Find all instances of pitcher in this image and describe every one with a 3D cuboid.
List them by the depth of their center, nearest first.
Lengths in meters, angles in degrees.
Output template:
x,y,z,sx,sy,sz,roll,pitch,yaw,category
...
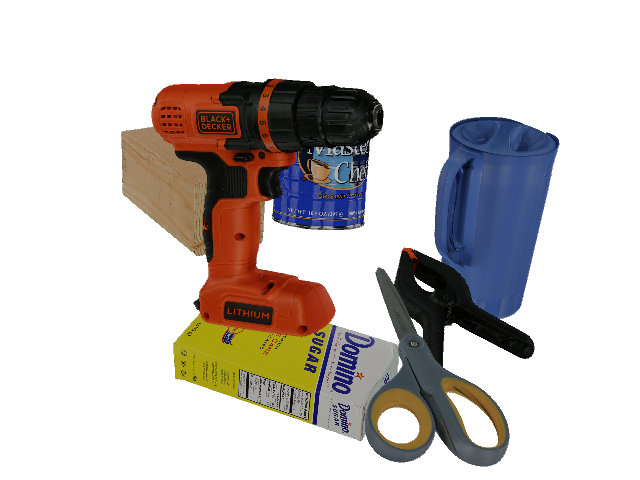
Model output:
x,y,z,sx,sy,sz,roll,pitch,yaw,category
0.209,-0.023,1.344,0.149,0.243,0.145,3,26,-1,pitcher

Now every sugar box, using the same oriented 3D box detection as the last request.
x,y,z,sx,sy,sz,roll,pitch,yaw,category
-0.029,0.104,0.921,0.176,0.048,0.093,13,34,18,sugar box

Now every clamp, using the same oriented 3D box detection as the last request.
x,y,z,sx,sy,sz,roll,pitch,yaw,category
0.135,0.071,1.072,0.120,0.039,0.171,-1,44,-22,clamp

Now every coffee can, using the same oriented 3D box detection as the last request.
x,y,z,sx,sy,sz,roll,pitch,yaw,category
0.002,-0.090,1.152,0.103,0.140,0.103,4,12,-1,coffee can

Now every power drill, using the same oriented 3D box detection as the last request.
x,y,z,sx,sy,sz,roll,pitch,yaw,category
-0.034,-0.026,0.789,0.185,0.188,0.057,6,19,30,power drill

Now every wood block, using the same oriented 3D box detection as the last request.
x,y,z,sx,sy,sz,roll,pitch,yaw,category
-0.156,-0.066,1.275,0.090,0.090,0.206,-12,28,-31,wood block

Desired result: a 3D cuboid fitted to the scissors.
x,y,z,sx,sy,sz,roll,pitch,yaw,category
0.048,0.081,0.706,0.096,0.016,0.202,-12,36,-24,scissors
